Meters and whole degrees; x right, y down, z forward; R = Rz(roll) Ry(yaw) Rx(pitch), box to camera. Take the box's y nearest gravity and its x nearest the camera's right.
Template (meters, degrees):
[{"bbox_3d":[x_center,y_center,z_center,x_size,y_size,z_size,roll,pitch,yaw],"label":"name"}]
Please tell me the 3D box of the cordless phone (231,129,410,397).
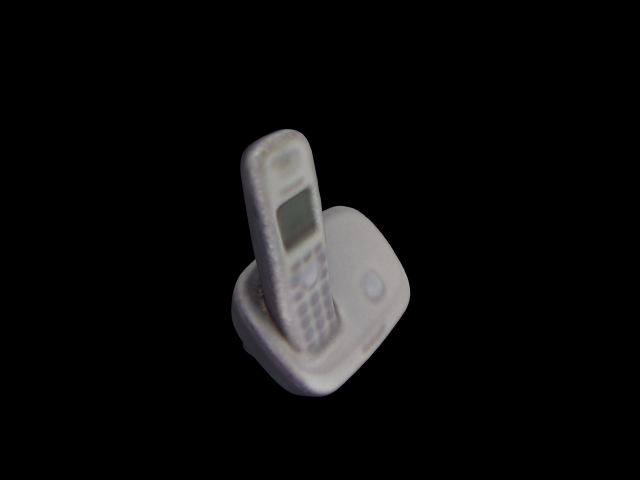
[{"bbox_3d":[0.004,0.001,0.400,0.093,0.185,0.148,21,41,27],"label":"cordless phone"}]
